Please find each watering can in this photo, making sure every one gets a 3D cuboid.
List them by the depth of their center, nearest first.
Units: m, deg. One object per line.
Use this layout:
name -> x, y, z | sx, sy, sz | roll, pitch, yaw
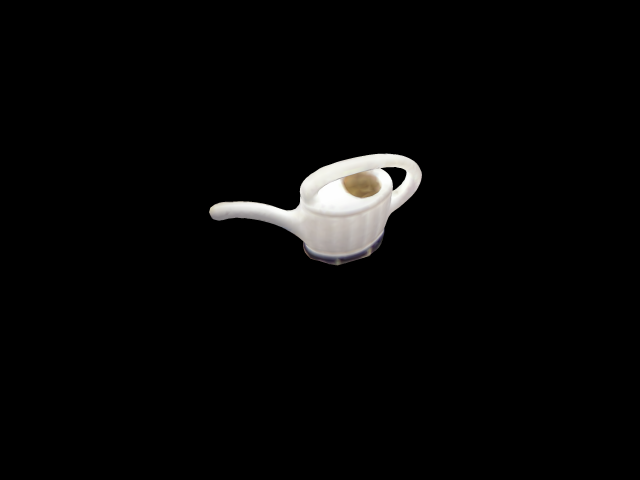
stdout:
watering can -> 0.003, -0.043, 0.850 | 0.349, 0.106, 0.219 | -16, -34, -11
